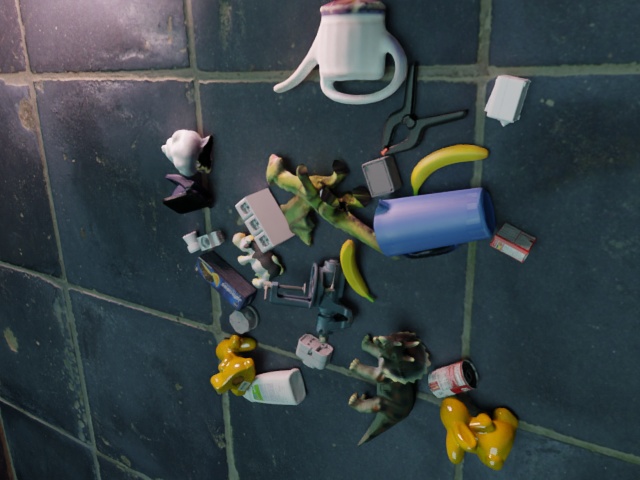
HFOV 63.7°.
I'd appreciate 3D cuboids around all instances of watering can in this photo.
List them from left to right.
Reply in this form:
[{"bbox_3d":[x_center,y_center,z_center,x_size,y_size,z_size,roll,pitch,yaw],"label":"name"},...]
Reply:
[{"bbox_3d":[0.034,-0.422,1.159,0.348,0.105,0.221,11,110,30],"label":"watering can"}]

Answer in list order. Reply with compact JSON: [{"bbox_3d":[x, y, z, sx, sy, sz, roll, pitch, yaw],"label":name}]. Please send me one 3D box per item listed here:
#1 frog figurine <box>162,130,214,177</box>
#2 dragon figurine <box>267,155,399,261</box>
[{"bbox_3d":[-0.397,-0.252,1.476,0.160,0.125,0.134,13,132,16],"label":"frog figurine"},{"bbox_3d":[0.004,-0.066,1.311,0.411,0.124,0.238,52,143,4],"label":"dragon figurine"}]
